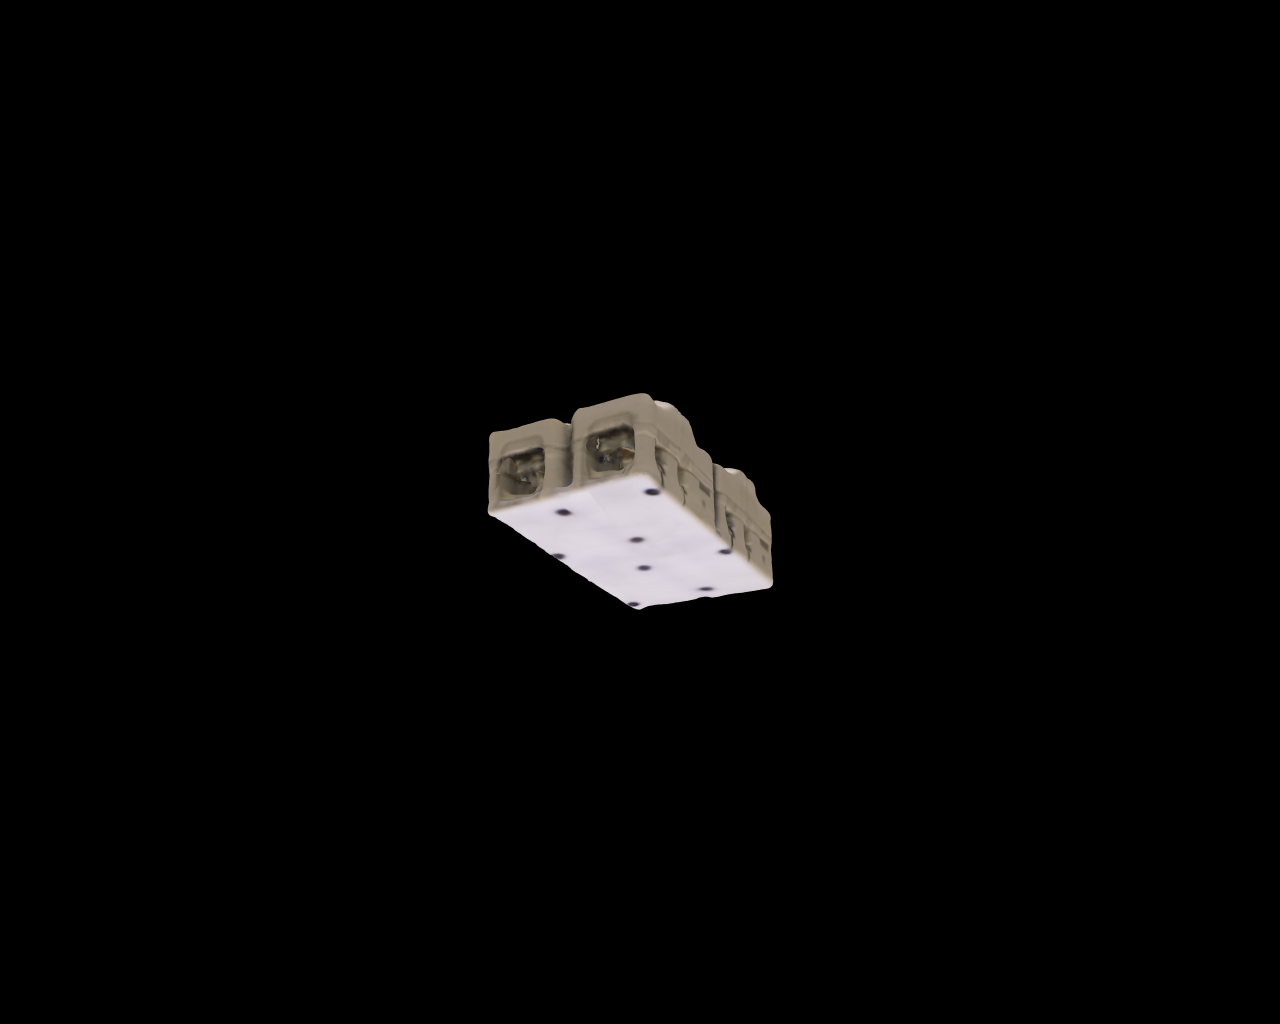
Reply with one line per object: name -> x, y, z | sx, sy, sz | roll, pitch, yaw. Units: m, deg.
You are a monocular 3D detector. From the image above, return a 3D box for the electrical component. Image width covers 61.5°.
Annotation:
electrical component -> 0.001, -0.003, 0.650 | 0.105, 0.060, 0.186 | -12, -27, 25
